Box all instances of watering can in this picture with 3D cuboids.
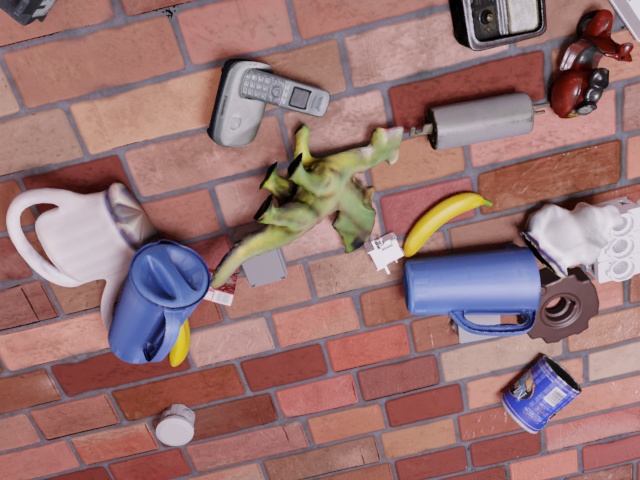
[{"bbox_3d":[-0.395,0.030,0.939,0.224,0.340,0.106,-22,40,3],"label":"watering can"}]

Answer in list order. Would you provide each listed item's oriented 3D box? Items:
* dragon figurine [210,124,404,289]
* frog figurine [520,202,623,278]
[{"bbox_3d":[0.003,-0.046,0.918,0.240,0.407,0.124,29,11,-29],"label":"dragon figurine"},{"bbox_3d":[0.476,-0.019,0.975,0.159,0.139,0.121,-39,-26,6],"label":"frog figurine"}]
